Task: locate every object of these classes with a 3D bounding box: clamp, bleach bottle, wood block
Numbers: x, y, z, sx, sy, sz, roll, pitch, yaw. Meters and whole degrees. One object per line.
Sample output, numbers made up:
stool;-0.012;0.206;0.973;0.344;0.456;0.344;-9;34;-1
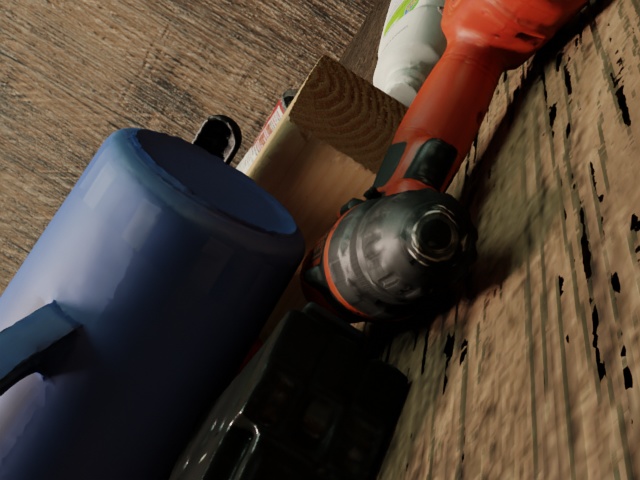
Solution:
clamp;-0.106;0.001;0.644;0.120;0.039;0.172;-35;-15;-28
bleach bottle;0.082;-0.166;0.817;0.103;0.068;0.250;-53;10;41
wood block;-0.020;-0.006;0.708;0.206;0.091;0.090;-53;8;37

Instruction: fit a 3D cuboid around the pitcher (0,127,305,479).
pitcher;-0.117;0.071;0.515;0.243;0.144;0.149;-57;23;13

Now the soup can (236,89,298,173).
soup can;-0.027;-0.059;0.849;0.102;0.068;0.068;-53;8;26

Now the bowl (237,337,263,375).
bowl;-0.072;0.111;0.655;0.162;0.055;0.162;-57;16;25

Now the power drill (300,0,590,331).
power drill;0.057;-0.048;0.472;0.187;0.057;0.184;-60;6;-11
